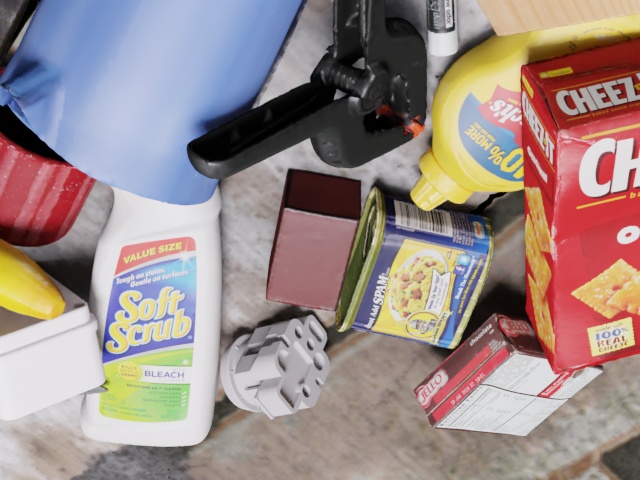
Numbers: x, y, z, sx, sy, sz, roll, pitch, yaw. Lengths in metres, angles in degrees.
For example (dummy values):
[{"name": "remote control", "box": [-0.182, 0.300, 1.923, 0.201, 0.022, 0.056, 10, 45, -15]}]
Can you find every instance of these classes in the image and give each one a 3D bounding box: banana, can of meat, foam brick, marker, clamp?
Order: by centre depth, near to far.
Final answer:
[{"name": "clamp", "box": [0.010, -0.083, 0.595, 0.036, 0.209, 0.164, 33, 88, 24]}, {"name": "marker", "box": [0.071, -0.167, 0.627, 0.020, 0.020, 0.121, -3, 123, 4]}, {"name": "banana", "box": [-0.236, 0.020, 0.675, 0.198, 0.037, 0.069, -6, 119, 38]}, {"name": "foam brick", "box": [-0.005, 0.001, 0.722, 0.051, 0.053, 0.078, 10, 124, -5]}, {"name": "can of meat", "box": [0.064, 0.022, 0.731, 0.084, 0.057, 0.102, 12, 124, -8]}]

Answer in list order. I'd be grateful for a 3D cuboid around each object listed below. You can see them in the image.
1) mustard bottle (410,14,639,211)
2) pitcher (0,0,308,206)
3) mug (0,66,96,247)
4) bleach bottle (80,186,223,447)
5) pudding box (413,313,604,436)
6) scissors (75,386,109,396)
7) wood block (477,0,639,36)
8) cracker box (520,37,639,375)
[{"name": "mustard bottle", "box": [0.126, -0.086, 0.656, 0.096, 0.058, 0.192, 32, 119, -25]}, {"name": "pitcher", "box": [-0.059, -0.150, 0.571, 0.145, 0.149, 0.243, 25, 107, -17]}, {"name": "mug", "box": [-0.190, -0.048, 0.667, 0.093, 0.117, 0.082, 49, 127, 20]}, {"name": "bleach bottle", "box": [-0.119, 0.028, 0.741, 0.102, 0.068, 0.251, 5, 121, 0]}, {"name": "pudding box", "box": [0.136, 0.099, 0.762, 0.113, 0.039, 0.090, 15, 128, -40]}, {"name": "scissors", "box": [-0.250, 0.096, 0.785, 0.202, 0.016, 0.096, -20, 112, 34]}, {"name": "wood block", "box": [0.092, -0.205, 0.513, 0.091, 0.090, 0.206, -3, 145, 36]}, {"name": "cracker box", "box": [0.210, -0.021, 0.646, 0.164, 0.072, 0.213, -14, 136, -1]}]
